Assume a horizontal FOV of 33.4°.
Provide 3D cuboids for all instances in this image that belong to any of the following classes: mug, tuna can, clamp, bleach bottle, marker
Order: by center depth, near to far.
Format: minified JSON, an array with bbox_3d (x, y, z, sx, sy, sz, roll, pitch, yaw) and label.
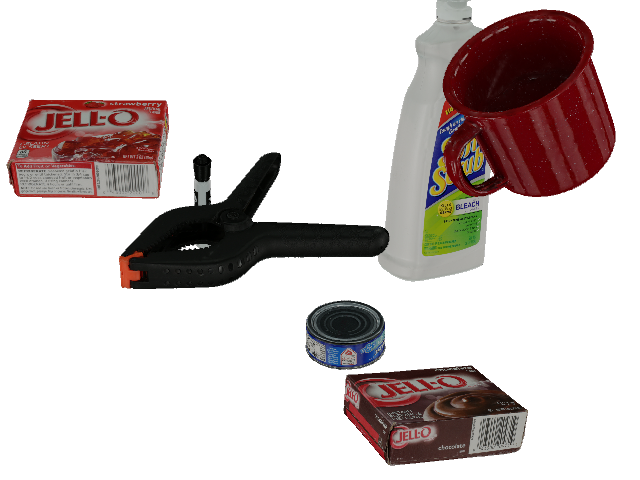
[{"bbox_3d":[0.125,-0.073,0.659,0.093,0.117,0.081,34,-16,48],"label":"mug"},{"bbox_3d":[-0.072,-0.012,0.872,0.209,0.036,0.165,-16,37,-26],"label":"clamp"},{"bbox_3d":[0.108,-0.093,0.973,0.102,0.251,0.068,-10,24,-25],"label":"bleach bottle"},{"bbox_3d":[-0.125,-0.041,1.133,0.020,0.121,0.020,3,42,-3],"label":"marker"},{"bbox_3d":[0.027,0.099,1.137,0.086,0.034,0.086,-1,29,0],"label":"tuna can"}]

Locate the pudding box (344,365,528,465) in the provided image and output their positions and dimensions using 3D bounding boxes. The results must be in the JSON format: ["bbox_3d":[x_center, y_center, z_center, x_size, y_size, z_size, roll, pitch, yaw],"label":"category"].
[{"bbox_3d":[0.084,0.129,0.805,0.113,0.039,0.090,0,17,-21],"label":"pudding box"}]

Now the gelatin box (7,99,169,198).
[{"bbox_3d":[-0.141,-0.058,0.658,0.089,0.030,0.073,1,37,-3],"label":"gelatin box"}]
